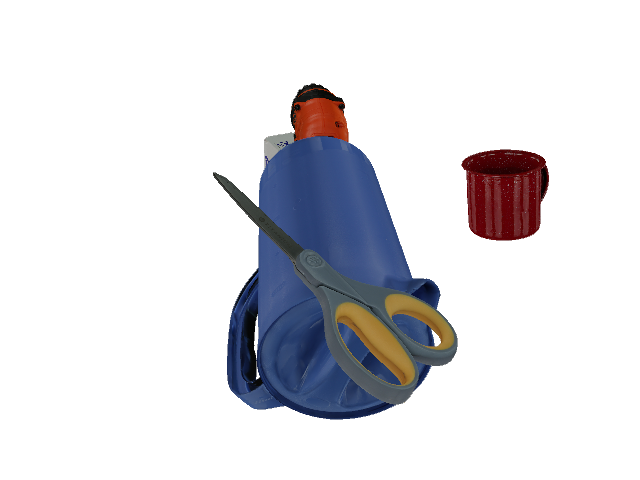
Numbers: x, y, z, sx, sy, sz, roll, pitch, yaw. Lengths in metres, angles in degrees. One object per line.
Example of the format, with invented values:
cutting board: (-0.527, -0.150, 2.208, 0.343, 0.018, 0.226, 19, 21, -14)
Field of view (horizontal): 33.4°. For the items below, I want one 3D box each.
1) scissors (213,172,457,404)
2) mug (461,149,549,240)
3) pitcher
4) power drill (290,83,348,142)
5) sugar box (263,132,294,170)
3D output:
scissors: (0.013, 0.020, 0.674, 0.096, 0.016, 0.202, -5, 46, -34)
mug: (0.218, -0.054, 1.219, 0.117, 0.081, 0.093, -22, 27, -35)
pitcher: (0.000, 0.024, 0.884, 0.149, 0.145, 0.243, 2, 36, -9)
power drill: (-0.003, -0.055, 1.059, 0.057, 0.188, 0.184, -2, 19, -1)
sugar box: (-0.033, -0.030, 1.270, 0.048, 0.176, 0.093, -12, 26, -19)
